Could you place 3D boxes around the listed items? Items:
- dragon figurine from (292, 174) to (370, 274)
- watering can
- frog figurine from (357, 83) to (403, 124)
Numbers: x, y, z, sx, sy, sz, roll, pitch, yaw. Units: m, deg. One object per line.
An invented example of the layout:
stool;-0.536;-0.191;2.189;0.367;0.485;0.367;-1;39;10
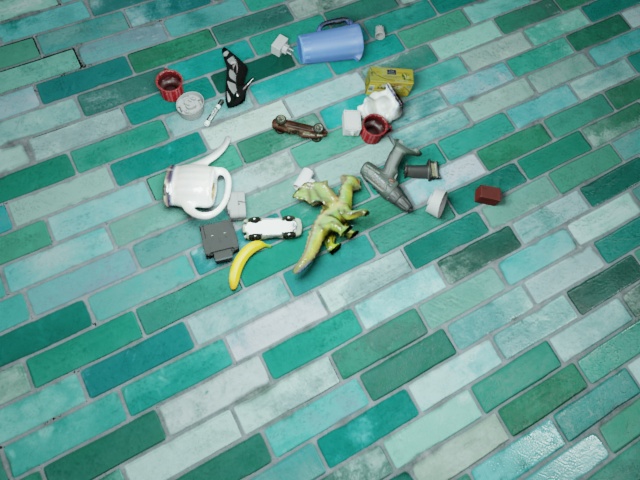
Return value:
dragon figurine;0.005;-0.087;1.737;0.415;0.120;0.245;-35;73;-23
watering can;-0.408;-0.216;1.736;0.224;0.101;0.356;2;58;-4
frog figurine;0.227;-0.494;1.933;0.158;0.123;0.138;-33;85;20
